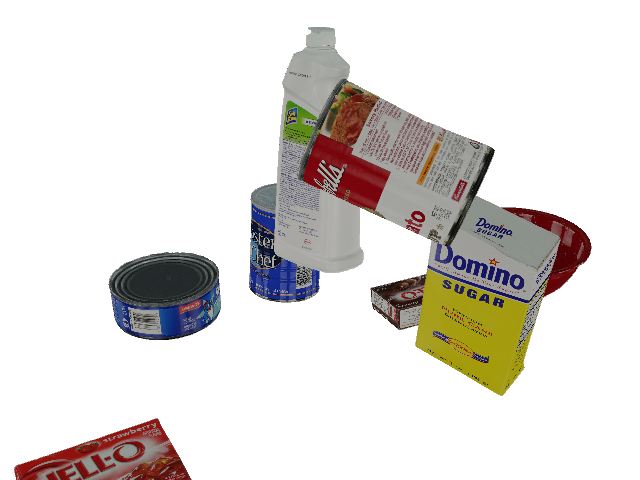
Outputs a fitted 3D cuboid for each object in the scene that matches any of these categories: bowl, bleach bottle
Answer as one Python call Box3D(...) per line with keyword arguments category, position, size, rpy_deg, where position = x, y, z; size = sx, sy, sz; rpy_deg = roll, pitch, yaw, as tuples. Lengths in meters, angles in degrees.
Box3D(category="bowl", position=(0.213, 0.022, 1.174), size=(0.162, 0.055, 0.162), rpy_deg=(-1, 28, 0))
Box3D(category="bleach bottle", position=(0.002, -0.099, 1.139), size=(0.103, 0.251, 0.067), rpy_deg=(17, 23, 38))

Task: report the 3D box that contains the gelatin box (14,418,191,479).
Box3D(category="gelatin box", position=(-0.121, 0.142, 0.603), size=(0.089, 0.030, 0.073), rpy_deg=(-16, 28, -20))

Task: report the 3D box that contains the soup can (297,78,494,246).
Box3D(category="soup can", position=(0.046, -0.047, 0.649), size=(0.102, 0.068, 0.068), rpy_deg=(25, 2, 4))

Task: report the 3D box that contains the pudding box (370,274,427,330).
Box3D(category="pudding box", position=(0.143, 0.088, 1.571), size=(0.113, 0.039, 0.090), rpy_deg=(-15, 23, -19))

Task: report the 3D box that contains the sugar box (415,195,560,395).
Box3D(category="sugar box", position=(0.133, 0.046, 0.880), size=(0.093, 0.048, 0.176), rpy_deg=(28, -34, 22))

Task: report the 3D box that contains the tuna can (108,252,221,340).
Box3D(category="tuna can", position=(-0.121, 0.043, 0.837), size=(0.086, 0.034, 0.086), rpy_deg=(-2, 26, 1))

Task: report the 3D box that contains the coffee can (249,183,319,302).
Box3D(category="coffee can", position=(-0.049, 0.002, 1.505), size=(0.103, 0.140, 0.103), rpy_deg=(3, 24, -1))
